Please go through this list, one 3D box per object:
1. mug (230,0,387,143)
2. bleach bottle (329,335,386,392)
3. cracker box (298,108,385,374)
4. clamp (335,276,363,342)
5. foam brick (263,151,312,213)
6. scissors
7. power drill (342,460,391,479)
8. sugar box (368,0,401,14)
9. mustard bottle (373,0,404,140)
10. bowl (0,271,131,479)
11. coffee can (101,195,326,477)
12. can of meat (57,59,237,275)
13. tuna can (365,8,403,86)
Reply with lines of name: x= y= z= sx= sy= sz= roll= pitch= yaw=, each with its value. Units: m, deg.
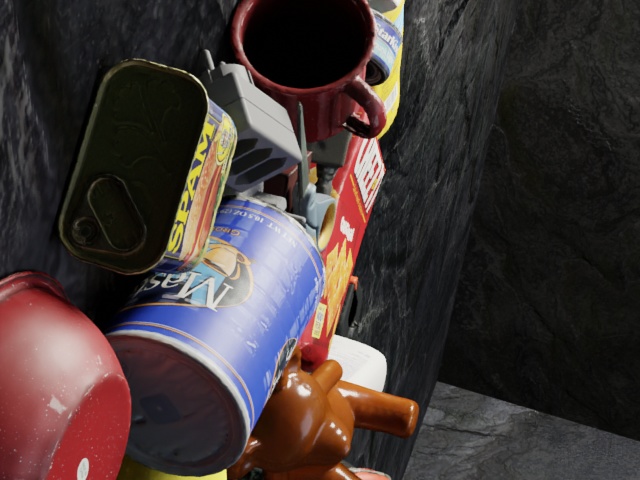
mug: x=-0.001 y=-0.110 z=0.707 sx=0.093 sy=0.117 sz=0.081 roll=-46 pitch=165 yaw=-16
bleach bottle: x=-0.020 y=0.157 z=1.042 sx=0.250 sy=0.103 sz=0.068 roll=-21 pitch=123 yaw=-65
cracker box: x=-0.006 y=0.001 z=0.922 sx=0.164 sy=0.072 sz=0.213 roll=65 pitch=41 yaw=-73
clamp: x=0.030 y=0.111 z=1.315 sx=0.120 sy=0.039 sz=0.171 roll=-55 pitch=158 yaw=-62
foam brick: x=-0.042 y=-0.026 z=0.765 sx=0.053 sy=0.051 sz=0.078 roll=-54 pitch=156 yaw=-59
scissors: x=-0.005 y=-0.036 z=0.754 sx=0.096 sy=0.016 sz=0.202 roll=-62 pitch=163 yaw=-46
power drill: x=-0.009 y=0.274 z=1.073 sx=0.188 sy=0.057 sz=0.184 roll=15 pitch=-91 yaw=59
sugar box: x=0.047 y=-0.260 z=0.811 sx=0.093 sy=0.048 sz=0.176 roll=50 pitch=45 yaw=-35
mustard bottle: x=0.044 y=-0.179 z=0.954 sx=0.192 sy=0.058 sz=0.096 roll=91 pitch=24 yaw=-51
bowl: x=-0.133 y=0.098 z=0.497 sx=0.162 sy=0.055 sz=0.162 roll=16 pitch=90 yaw=-78
coffee can: x=-0.066 y=0.053 z=0.630 sx=0.140 sy=0.103 sz=0.103 roll=-61 pitch=162 yaw=-50
can of meat: x=-0.084 y=-0.032 z=0.551 sx=0.084 sy=0.057 sz=0.102 roll=28 pitch=78 yaw=-81
tuna can: x=0.016 y=-0.148 z=0.798 sx=0.086 sy=0.086 sz=0.034 roll=58 pitch=50 yaw=-74
